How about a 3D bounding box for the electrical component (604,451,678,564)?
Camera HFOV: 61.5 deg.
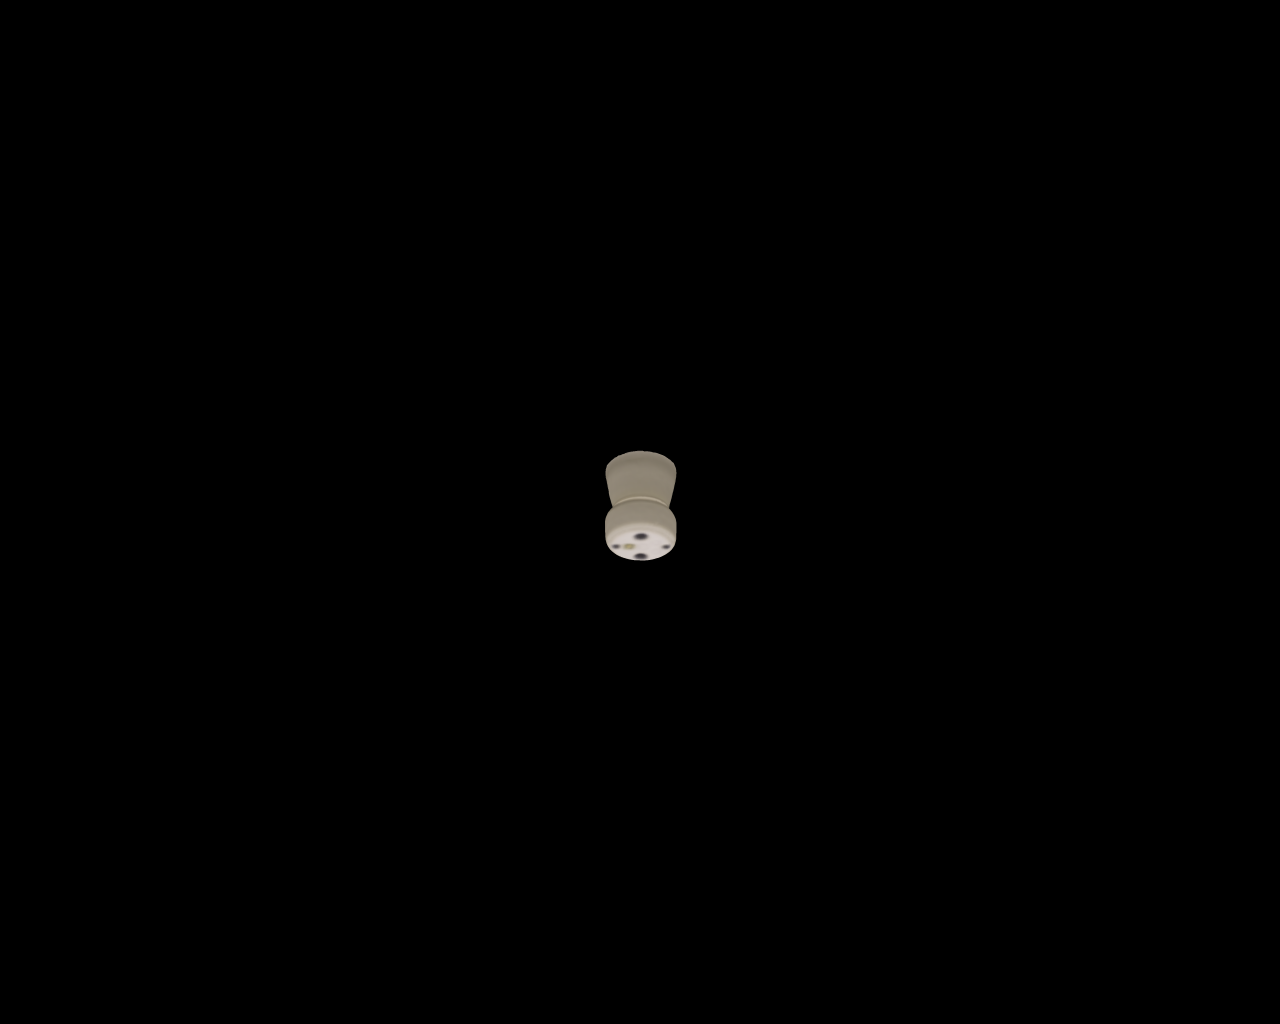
[{"bbox_3d":[0.001,-0.003,0.650,0.045,0.055,0.044,0,-32,0],"label":"electrical component"}]
